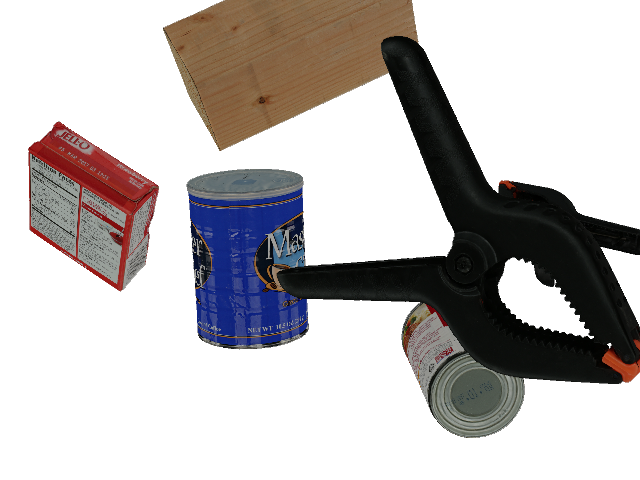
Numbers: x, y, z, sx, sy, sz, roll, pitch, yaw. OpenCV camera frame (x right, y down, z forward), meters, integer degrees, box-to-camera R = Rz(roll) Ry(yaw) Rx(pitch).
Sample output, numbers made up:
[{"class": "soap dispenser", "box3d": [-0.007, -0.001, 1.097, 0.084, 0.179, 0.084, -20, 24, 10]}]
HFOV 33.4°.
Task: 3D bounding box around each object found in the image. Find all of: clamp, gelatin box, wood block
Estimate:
[{"class": "clamp", "box3d": [0.082, -0.001, 0.561, 0.210, 0.165, 0.036, 29, 25, 25]}, {"class": "gelatin box", "box3d": [-0.138, -0.019, 0.642, 0.073, 0.030, 0.089, 32, -36, 8]}, {"class": "clamp", "box3d": [0.237, -0.016, 1.054, 0.120, 0.039, 0.171, -8, 34, -14]}, {"class": "wood block", "box3d": [-0.024, -0.179, 0.971, 0.206, 0.090, 0.091, -26, -38, -7]}]

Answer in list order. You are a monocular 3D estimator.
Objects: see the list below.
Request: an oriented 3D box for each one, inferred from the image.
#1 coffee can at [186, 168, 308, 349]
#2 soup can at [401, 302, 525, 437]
[{"class": "coffee can", "box3d": [-0.064, 0.014, 0.955, 0.103, 0.140, 0.103, -2, 15, 0]}, {"class": "soup can", "box3d": [0.100, 0.086, 0.756, 0.068, 0.068, 0.102, 0, 18, -6]}]
